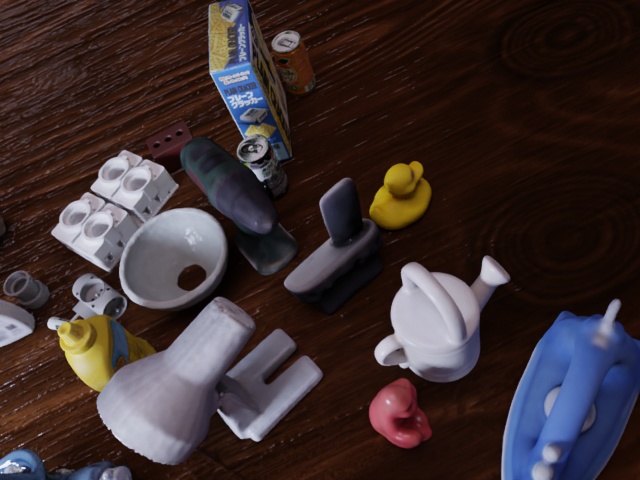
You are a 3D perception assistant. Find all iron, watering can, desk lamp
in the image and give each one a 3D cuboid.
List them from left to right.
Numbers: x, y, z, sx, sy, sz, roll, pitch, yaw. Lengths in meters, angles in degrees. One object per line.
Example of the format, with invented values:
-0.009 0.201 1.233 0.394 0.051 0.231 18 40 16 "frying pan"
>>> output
-0.122 0.164 0.672 0.203 0.214 0.117 -43 58 -12 "desk lamp"
0.138 0.082 0.663 0.100 0.194 0.173 29 71 28 "watering can"
0.259 0.185 0.600 0.118 0.142 0.258 22 68 26 "iron"

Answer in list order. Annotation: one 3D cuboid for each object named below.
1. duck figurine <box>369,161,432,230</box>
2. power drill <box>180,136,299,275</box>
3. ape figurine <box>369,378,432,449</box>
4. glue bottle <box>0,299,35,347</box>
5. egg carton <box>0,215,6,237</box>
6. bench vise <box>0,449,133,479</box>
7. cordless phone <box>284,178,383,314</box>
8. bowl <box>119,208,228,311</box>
0.113 -0.071 0.827 0.105 0.086 0.077 -40 58 -10 "duck figurine"
-0.102 -0.041 0.793 0.076 0.209 0.229 -40 58 -10 "power drill"
0.092 0.197 0.668 0.076 0.092 0.078 7 62 19 "ape figurine"
-0.501 0.103 0.835 0.078 0.173 0.037 -24 56 1 "glue bottle"
-0.612 0.010 0.983 0.107 0.069 0.150 -3 59 13 "egg carton"
-0.333 0.280 0.654 0.207 0.220 0.121 -31 57 -4 "bench vise"
0.007 0.003 0.752 0.148 0.185 0.094 -44 59 -12 "cordless phone"
-0.206 0.039 0.853 0.167 0.075 0.167 -7 58 11 "bowl"
